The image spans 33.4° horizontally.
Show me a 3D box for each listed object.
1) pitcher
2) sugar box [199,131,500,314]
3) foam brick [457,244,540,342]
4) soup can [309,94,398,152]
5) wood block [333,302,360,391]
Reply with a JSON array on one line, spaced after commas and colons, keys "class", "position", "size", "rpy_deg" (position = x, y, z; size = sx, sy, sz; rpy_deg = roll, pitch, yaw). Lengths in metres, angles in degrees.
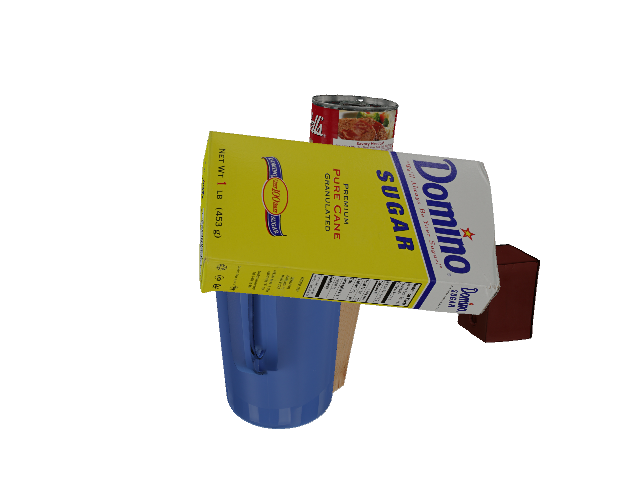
[{"class": "pitcher", "position": [-0.044, 0.063, 1.022], "size": [0.149, 0.243, 0.145], "rpy_deg": [-14, 32, -25]}, {"class": "sugar box", "position": [0.016, -0.010, 0.644], "size": [0.176, 0.093, 0.048], "rpy_deg": [4, -30, -8]}, {"class": "foam brick", "position": [0.162, 0.048, 0.979], "size": [0.051, 0.078, 0.053], "rpy_deg": [-6, 19, -23]}, {"class": "soup can", "position": [0.024, -0.060, 0.843], "size": [0.068, 0.102, 0.068], "rpy_deg": [4, 15, -1]}, {"class": "wood block", "position": [-0.011, 0.068, 1.208], "size": [0.090, 0.206, 0.090], "rpy_deg": [17, 18, 21]}]
